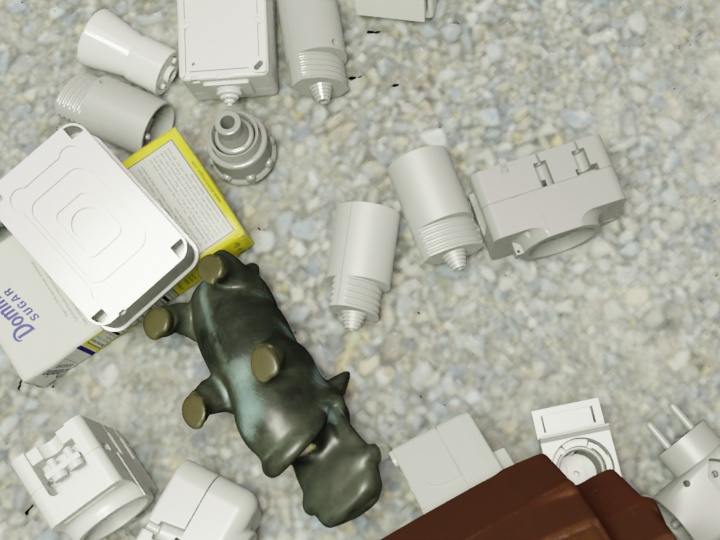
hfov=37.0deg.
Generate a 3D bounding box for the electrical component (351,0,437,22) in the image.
[{"bbox_3d":[0.024,-0.218,0.743,0.062,0.096,0.061,8,76,7],"label":"electrical component"}]

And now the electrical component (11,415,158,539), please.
[{"bbox_3d":[-0.166,0.132,0.665,0.050,0.089,0.055,-36,75,-6],"label":"electrical component"}]

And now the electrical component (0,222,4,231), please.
[{"bbox_3d":[-0.286,-0.037,0.729,0.080,0.080,0.051,30,84,12],"label":"electrical component"}]

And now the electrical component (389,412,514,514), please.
[{"bbox_3d":[0.067,0.140,0.645,0.061,0.096,0.061,-27,44,-3],"label":"electrical component"}]

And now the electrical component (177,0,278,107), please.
[{"bbox_3d":[-0.092,-0.159,0.759,0.062,0.061,0.096,-3,82,4],"label":"electrical component"}]

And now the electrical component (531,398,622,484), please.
[{"bbox_3d":[0.133,0.123,0.656,0.042,0.063,0.081,-11,74,1],"label":"electrical component"}]

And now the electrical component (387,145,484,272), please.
[{"bbox_3d":[0.052,-0.037,0.718,0.043,0.043,0.081,-20,74,-1],"label":"electrical component"}]

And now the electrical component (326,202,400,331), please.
[{"bbox_3d":[0.000,0.000,0.712,0.043,0.043,0.081,6,75,7],"label":"electrical component"}]

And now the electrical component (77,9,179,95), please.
[{"bbox_3d":[-0.163,-0.153,0.771,0.065,0.044,0.044,27,78,6],"label":"electrical component"}]

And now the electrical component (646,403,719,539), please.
[{"bbox_3d":[0.211,0.119,0.661,0.077,0.043,0.079,-38,75,-6],"label":"electrical component"}]

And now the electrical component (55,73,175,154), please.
[{"bbox_3d":[-0.177,-0.113,0.759,0.081,0.043,0.043,24,78,11],"label":"electrical component"}]

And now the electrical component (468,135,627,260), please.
[{"bbox_3d":[0.124,-0.043,0.710,0.089,0.050,0.055,-18,74,-1],"label":"electrical component"}]

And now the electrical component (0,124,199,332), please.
[{"bbox_3d":[-0.165,-0.025,0.674,0.078,0.057,0.113,-42,87,-5],"label":"electrical component"}]

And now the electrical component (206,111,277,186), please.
[{"bbox_3d":[-0.084,-0.088,0.734,0.048,0.062,0.048,-1,74,5],"label":"electrical component"}]

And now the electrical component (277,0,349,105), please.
[{"bbox_3d":[-0.032,-0.155,0.758,0.043,0.043,0.081,-10,74,2],"label":"electrical component"}]

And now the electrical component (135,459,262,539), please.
[{"bbox_3d":[-0.102,0.174,0.662,0.059,0.053,0.095,25,69,11],"label":"electrical component"}]
